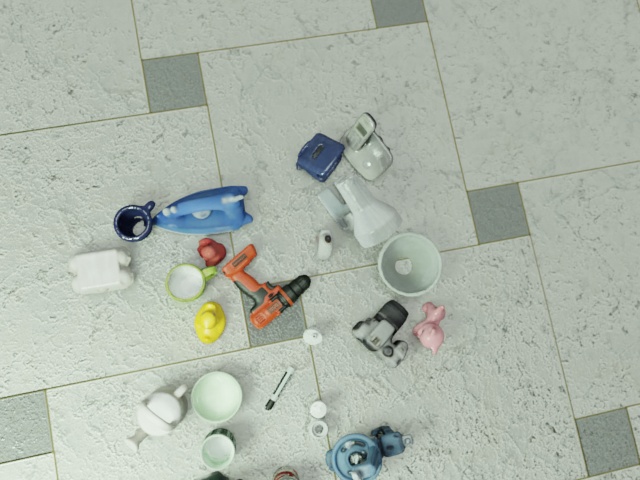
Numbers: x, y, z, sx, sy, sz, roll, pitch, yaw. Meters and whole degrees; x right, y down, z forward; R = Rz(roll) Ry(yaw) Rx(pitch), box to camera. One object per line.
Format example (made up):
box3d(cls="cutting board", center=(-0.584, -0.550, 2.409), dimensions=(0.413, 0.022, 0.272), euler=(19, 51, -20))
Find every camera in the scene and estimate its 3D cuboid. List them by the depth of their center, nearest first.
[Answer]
box3d(cls="camera", center=(0.174, 0.229, 1.441), dimensions=(0.143, 0.100, 0.137), euler=(42, 80, 1))

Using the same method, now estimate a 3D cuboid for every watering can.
box3d(cls="watering can", center=(-0.369, 0.405, 1.312), dimensions=(0.101, 0.194, 0.173), euler=(20, 80, -2))

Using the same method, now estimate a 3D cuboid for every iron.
box3d(cls="iron", center=(-0.300, -0.074, 1.413), dimensions=(0.258, 0.141, 0.119), euler=(-11, 83, -7))

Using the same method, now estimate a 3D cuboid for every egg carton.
box3d(cls="egg carton", center=(-0.535, 0.076, 1.404), dimensions=(0.150, 0.069, 0.107), euler=(-10, 83, -7))

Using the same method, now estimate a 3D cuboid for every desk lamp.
box3d(cls="desk lamp", center=(0.094, -0.078, 1.419), dimensions=(0.118, 0.213, 0.203), euler=(-38, 87, -9))

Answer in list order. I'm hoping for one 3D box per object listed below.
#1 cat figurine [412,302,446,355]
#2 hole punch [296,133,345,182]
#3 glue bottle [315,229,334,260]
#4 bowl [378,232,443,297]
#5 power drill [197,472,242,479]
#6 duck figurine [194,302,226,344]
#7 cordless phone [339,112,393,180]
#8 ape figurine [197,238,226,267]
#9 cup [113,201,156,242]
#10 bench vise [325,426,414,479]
box3d(cls="cat figurine", center=(0.285, 0.221, 1.446), dimensions=(0.067, 0.117, 0.128), euler=(23, 80, -2))
box3d(cls="hole punch", center=(-0.001, -0.218, 1.490), dimensions=(0.101, 0.091, 0.109), euler=(35, 80, 0))
box3d(cls="glue bottle", center=(0.013, 0.005, 1.419), dimensions=(0.037, 0.173, 0.078), euler=(-2, 82, -6))
box3d(cls="bowl", center=(0.227, 0.065, 1.483), dimensions=(0.167, 0.074, 0.167), euler=(1, 82, -6))
box3d(cls="power drill", center=(-0.269, 0.599, 1.289), dimensions=(0.230, 0.208, 0.075), euler=(-22, 85, -8))
box3d(cls="duck figurine", center=(-0.272, 0.203, 1.406), dimensions=(0.077, 0.086, 0.104), euler=(7, 81, -5))
box3d(cls="cordless phone", center=(0.128, -0.242, 1.460), dimensions=(0.094, 0.185, 0.147), euler=(-42, 88, -10))
box3d(cls="ape figurine", center=(-0.273, 0.031, 1.427), dimensions=(0.076, 0.092, 0.078), euler=(2, 82, -5))
box3d(cls="cup", center=(-0.445, -0.046, 1.418), dimensions=(0.091, 0.095, 0.118), euler=(39, 80, 1))
box3d(cls="bench vise", center=(0.118, 0.495, 1.338), dimensions=(0.207, 0.219, 0.121), euler=(-35, 87, -9))
